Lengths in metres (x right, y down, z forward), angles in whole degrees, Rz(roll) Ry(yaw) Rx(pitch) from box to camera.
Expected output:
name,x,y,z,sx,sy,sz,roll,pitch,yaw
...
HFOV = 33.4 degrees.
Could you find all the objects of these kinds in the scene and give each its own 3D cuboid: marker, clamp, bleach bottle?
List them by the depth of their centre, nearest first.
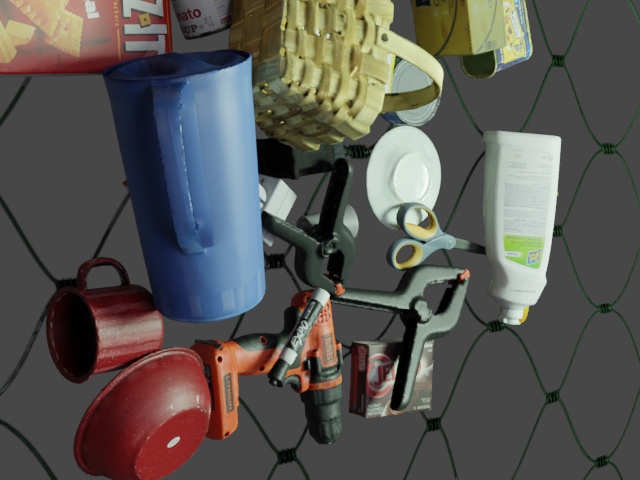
name,x,y,z,sx,sy,sz,roll,pitch,yaw
marker,-0.024,0.106,1.164,0.020,0.020,0.121,46,62,-33
clamp,-0.008,0.001,1.173,0.120,0.039,0.171,-25,131,-22
clamp,0.116,0.100,1.301,0.209,0.036,0.164,-25,91,-37
bleach bottle,0.255,-0.015,1.405,0.102,0.068,0.251,5,95,-4

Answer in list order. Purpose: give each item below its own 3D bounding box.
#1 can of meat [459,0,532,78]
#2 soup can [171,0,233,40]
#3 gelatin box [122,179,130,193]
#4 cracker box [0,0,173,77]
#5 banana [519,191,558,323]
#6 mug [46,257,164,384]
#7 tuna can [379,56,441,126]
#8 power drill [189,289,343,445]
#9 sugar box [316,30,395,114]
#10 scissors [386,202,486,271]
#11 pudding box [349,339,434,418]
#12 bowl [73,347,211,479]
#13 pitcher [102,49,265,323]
name,x,y,z,sx,sy,sz,roll,pitch,yaw
can of meat,0.224,-0.268,1.370,0.083,0.058,0.102,-25,111,-37
soup can,-0.122,-0.262,1.076,0.068,0.069,0.102,-32,115,-33
gelatin box,-0.151,-0.048,1.103,0.073,0.030,0.089,-47,122,-24
cracker box,-0.242,-0.232,0.978,0.213,0.072,0.164,-9,101,-40
banana,0.288,0.013,1.468,0.069,0.037,0.198,25,79,-36
mug,-0.207,0.075,1.034,0.081,0.093,0.117,-7,92,-44
tuna can,0.105,-0.181,1.296,0.085,0.034,0.086,-5,98,-39
power drill,-0.053,0.160,1.192,0.187,0.057,0.184,-14,100,-41
sugar box,0.005,-0.202,1.205,0.175,0.048,0.093,7,91,-36
scissors,0.149,0.016,1.367,0.201,0.016,0.096,34,86,-46
pudding box,0.089,0.169,1.320,0.113,0.039,0.090,0,94,-40
bowl,-0.162,0.186,1.058,0.161,0.055,0.162,-34,146,-28
pitcher,-0.117,-0.047,0.980,0.148,0.145,0.243,-24,116,-42
